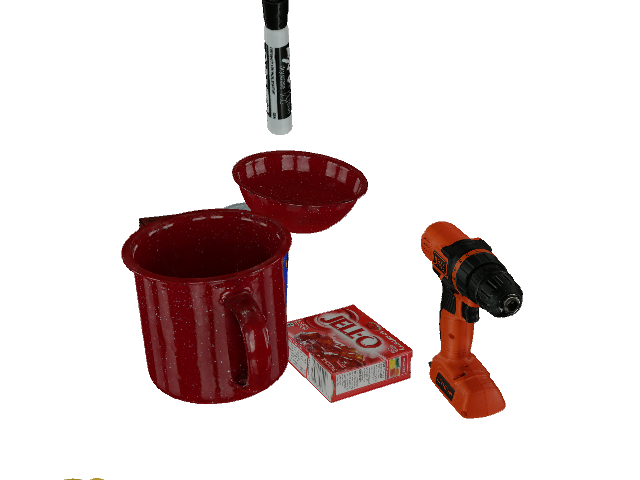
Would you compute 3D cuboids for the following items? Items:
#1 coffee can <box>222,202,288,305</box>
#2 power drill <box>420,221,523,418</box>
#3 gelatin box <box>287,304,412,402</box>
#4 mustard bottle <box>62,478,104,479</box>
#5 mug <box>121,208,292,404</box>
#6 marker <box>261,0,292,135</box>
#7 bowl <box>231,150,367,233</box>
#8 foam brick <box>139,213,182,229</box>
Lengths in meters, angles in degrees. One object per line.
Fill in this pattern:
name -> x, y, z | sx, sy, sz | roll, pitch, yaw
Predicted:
coffee can -> -0.096, 0.028, 1.521 | 0.103, 0.140, 0.103 | 2, 23, -1
power drill -> 0.161, 0.090, 1.129 | 0.057, 0.188, 0.184 | -9, 25, -13
gelatin box -> 0.018, 0.086, 0.839 | 0.073, 0.030, 0.089 | -12, 28, -27
mustard bottle -> -0.223, 0.236, 0.850 | 0.096, 0.058, 0.191 | 8, 15, 28
mug -> -0.054, 0.042, 0.588 | 0.093, 0.081, 0.117 | -15, 28, -24
marker -> -0.031, -0.127, 0.762 | 0.020, 0.020, 0.121 | 0, -44, 0
bowl -> -0.027, -0.052, 1.265 | 0.162, 0.055, 0.162 | 6, 26, -3
foam brick -> -0.139, 0.005, 1.072 | 0.078, 0.051, 0.053 | -6, 21, -23
